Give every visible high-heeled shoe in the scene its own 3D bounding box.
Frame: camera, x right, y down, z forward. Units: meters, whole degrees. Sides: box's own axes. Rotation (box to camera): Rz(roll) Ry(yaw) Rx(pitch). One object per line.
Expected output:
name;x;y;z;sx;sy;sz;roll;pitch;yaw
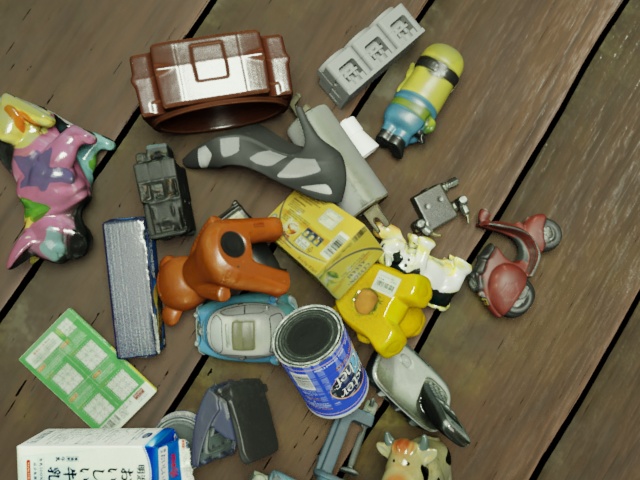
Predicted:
high-heeled shoe;-0.081;-0.097;0.780;0.249;0.086;0.145;-14;103;30

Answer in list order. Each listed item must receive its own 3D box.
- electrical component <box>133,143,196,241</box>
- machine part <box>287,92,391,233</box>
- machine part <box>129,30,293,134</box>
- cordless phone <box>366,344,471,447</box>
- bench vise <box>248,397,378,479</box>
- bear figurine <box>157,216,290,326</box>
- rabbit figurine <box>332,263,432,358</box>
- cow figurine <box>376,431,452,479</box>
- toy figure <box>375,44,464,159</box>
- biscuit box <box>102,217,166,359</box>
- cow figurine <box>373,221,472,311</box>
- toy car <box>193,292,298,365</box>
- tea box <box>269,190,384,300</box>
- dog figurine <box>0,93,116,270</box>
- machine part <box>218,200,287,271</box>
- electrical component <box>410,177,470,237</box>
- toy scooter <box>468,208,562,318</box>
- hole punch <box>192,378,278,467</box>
electrical component;-0.220;-0.067;0.768;0.058;0.115;0.134;-11;93;-8
machine part;0.025;-0.114;0.807;0.079;0.079;0.243;-35;85;-6
machine part;-0.142;-0.206;0.735;0.201;0.201;0.087;-11;95;-7
cordless phone;0.139;0.225;0.777;0.146;0.184;0.089;44;89;-5
bench vise;0.015;0.344;0.799;0.224;0.128;0.240;24;66;3
bear figurine;-0.147;0.048;0.759;0.132;0.196;0.120;6;61;-33
rabbit figurine;0.091;0.106;0.797;0.163;0.173;0.122;12;80;35
cow figurine;0.141;0.332;0.778;0.086;0.195;0.127;-4;83;26
toy figure;0.157;-0.215;0.829;0.082;0.089;0.180;36;83;-13
biscuit box;-0.270;0.067;0.789;0.063;0.059;0.202;-5;91;-5
cow figurine;0.144;0.039;0.839;0.167;0.068;0.098;28;92;-5
toy car;-0.106;0.129;0.788;0.162;0.103;0.109;1;89;-9
tea box;-0.002;-0.002;0.766;0.098;0.170;0.068;-44;130;-4
dog figurine;-0.396;-0.070;0.753;0.191;0.108;0.219;25;89;-7
machine part;-0.110;0.013;0.821;0.084;0.039;0.139;-42;93;-14
electrical component;0.189;-0.048;0.854;0.102;0.045;0.078;-22;94;-7
toy scooter;0.291;0.024;0.852;0.135;0.075;0.184;30;83;-7
hole punch;-0.128;0.262;0.774;0.092;0.142;0.116;-19;72;19
